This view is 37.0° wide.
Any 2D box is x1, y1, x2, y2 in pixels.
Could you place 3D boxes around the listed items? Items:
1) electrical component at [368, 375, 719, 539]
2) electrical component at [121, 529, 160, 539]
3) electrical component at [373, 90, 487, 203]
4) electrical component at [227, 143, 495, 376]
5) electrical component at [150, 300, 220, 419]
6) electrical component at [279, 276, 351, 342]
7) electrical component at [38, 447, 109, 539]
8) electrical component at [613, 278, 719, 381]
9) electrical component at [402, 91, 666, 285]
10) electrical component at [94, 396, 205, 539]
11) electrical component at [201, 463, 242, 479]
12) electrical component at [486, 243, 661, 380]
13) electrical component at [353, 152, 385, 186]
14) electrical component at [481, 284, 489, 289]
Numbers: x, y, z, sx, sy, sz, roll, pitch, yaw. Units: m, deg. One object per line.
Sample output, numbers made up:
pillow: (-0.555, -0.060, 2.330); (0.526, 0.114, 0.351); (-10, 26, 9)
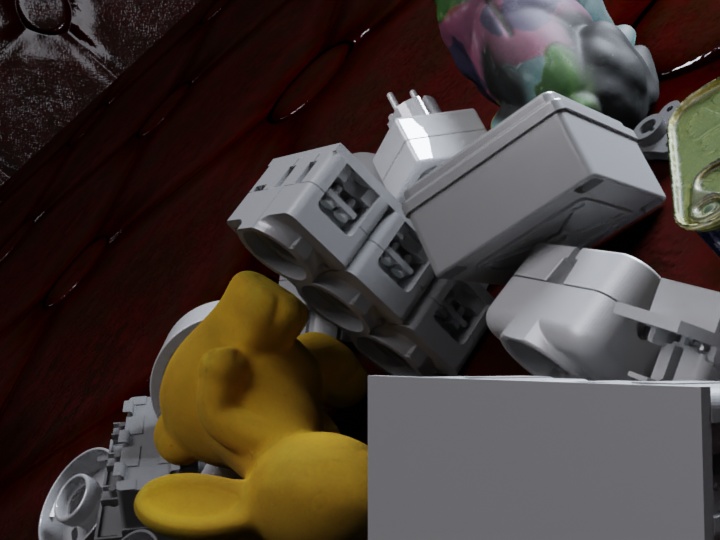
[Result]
electrical component: (0.079, 0.095, 0.417); (0.186, 0.060, 0.105); (-7, 82, 57)
electrical component: (-0.134, 0.217, 0.653); (0.099, 0.064, 0.099); (-38, 24, 20)
electrical component: (0.043, -0.093, 0.736); (0.076, 0.066, 0.047); (65, 149, 24)
electrical component: (0.000, 0.000, 0.662); (0.061, 0.150, 0.089); (-55, 24, -20)
electrical component: (-0.094, 0.073, 0.772); (0.108, 0.108, 0.060); (-44, 17, 7)
electrical component: (-0.022, 0.031, 0.774); (0.047, 0.066, 0.076); (-5, 76, 59)
electrical component: (-0.206, 0.192, 0.855); (0.099, 0.064, 0.099); (-28, 41, 28)
electrical component: (0.144, 0.042, 0.446); (0.042, 0.081, 0.063); (24, 95, 67)
electrical component: (0.099, -0.040, 0.605); (0.109, 0.109, 0.056); (-34, 68, 29)
electrical component: (-0.149, 0.145, 0.785); (0.079, 0.063, 0.121); (-4, 25, -5)
electrical component: (-0.089, 0.148, 0.716); (0.043, 0.043, 0.062); (-15, 39, 52)
electrical component: (0.111, 0.028, 0.546); (0.059, 0.054, 0.095); (-52, 23, -11)
electrical component: (0.008, -0.035, 0.777); (0.099, 0.099, 0.064); (-10, 36, 55)
electrical component: (0.069, -0.027, 0.706); (0.058, 0.057, 0.078); (-10, 42, 56)
